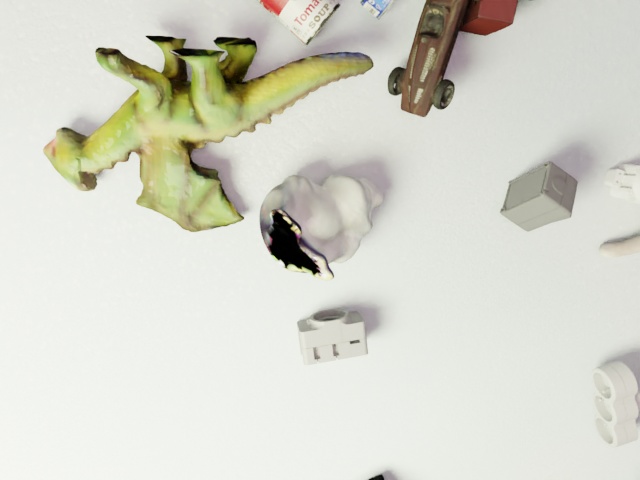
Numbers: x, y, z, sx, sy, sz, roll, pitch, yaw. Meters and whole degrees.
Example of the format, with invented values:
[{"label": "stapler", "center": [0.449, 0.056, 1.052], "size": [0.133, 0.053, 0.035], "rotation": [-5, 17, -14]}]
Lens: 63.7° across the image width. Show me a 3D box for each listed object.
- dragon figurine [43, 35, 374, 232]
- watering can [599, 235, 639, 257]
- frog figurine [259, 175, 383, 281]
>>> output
[{"label": "dragon figurine", "center": [-0.141, -0.128, 0.653], "size": [0.410, 0.124, 0.238], "rotation": [1, 114, -7]}, {"label": "watering can", "center": [0.607, -0.039, 0.754], "size": [0.347, 0.106, 0.220], "rotation": [5, 118, -6]}, {"label": "frog figurine", "center": [0.002, -0.034, 0.683], "size": [0.137, 0.120, 0.162], "rotation": [43, 53, -3]}]
